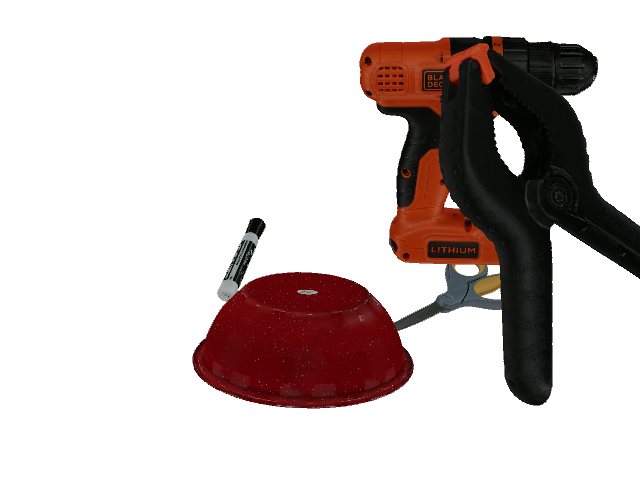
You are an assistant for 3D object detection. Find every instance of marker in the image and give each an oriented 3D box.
[{"bbox_3d":[-0.083,0.018,1.142,0.020,0.020,0.121,0,41,19],"label":"marker"}]

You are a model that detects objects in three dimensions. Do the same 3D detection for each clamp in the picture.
[{"bbox_3d":[0.102,-0.009,0.518,0.120,0.171,0.039,-42,10,-28],"label":"clamp"}]

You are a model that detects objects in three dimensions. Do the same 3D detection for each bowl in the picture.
[{"bbox_3d":[-0.011,0.063,0.770,0.162,0.055,0.162,2,16,-1],"label":"bowl"}]

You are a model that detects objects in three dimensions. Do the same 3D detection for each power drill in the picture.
[{"bbox_3d":[0.125,-0.073,0.865,0.184,0.188,0.057,2,25,7],"label":"power drill"}]

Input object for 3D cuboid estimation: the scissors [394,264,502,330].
[{"bbox_3d":[0.126,0.052,1.115,0.201,0.016,0.096,-7,40,-30],"label":"scissors"}]
